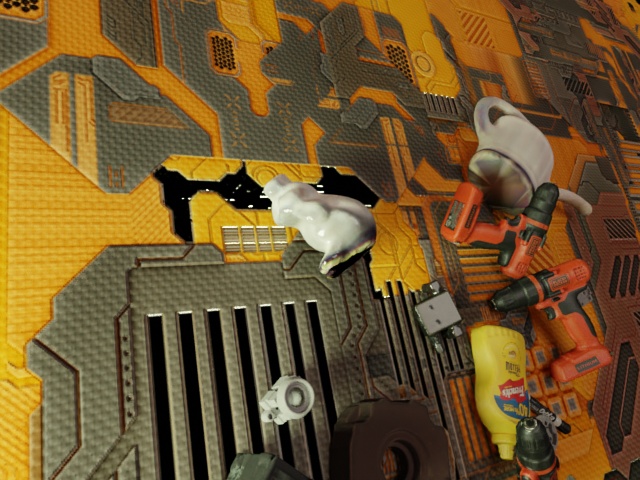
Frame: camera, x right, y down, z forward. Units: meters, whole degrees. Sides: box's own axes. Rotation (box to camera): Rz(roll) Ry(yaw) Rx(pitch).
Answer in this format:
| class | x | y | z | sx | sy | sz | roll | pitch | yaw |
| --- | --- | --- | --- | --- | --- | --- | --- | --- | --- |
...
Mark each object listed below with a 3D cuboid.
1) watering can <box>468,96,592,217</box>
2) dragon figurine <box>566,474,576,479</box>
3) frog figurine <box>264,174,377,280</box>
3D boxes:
| class | x | y | z | sx | sy | sz | roll | pitch | yaw |
| --- | --- | --- | --- | --- | --- | --- | --- | --- | --- |
| watering can | 0.415 | -0.129 | 1.021 | 0.346 | 0.102 | 0.228 | 47 | 55 | -8 |
| dragon figurine | 0.374 | 0.560 | 0.679 | 0.238 | 0.121 | 0.420 | 52 | 42 | -40 |
| frog figurine | 0.002 | -0.036 | 0.725 | 0.161 | 0.121 | 0.137 | 58 | 19 | 13 |
